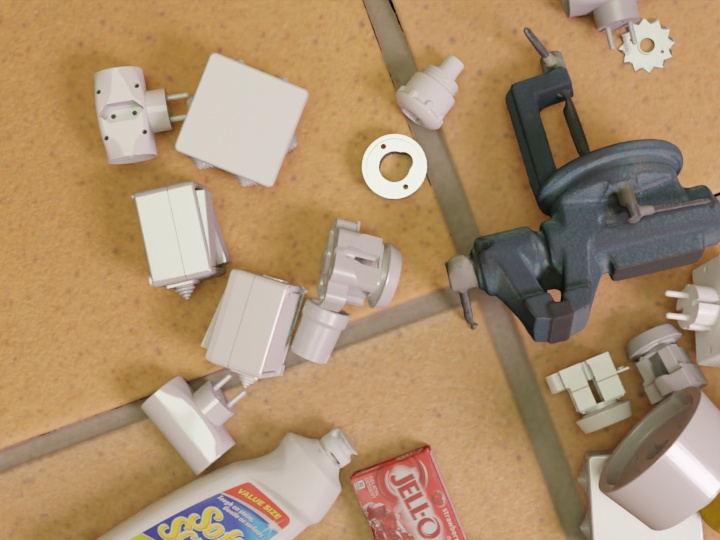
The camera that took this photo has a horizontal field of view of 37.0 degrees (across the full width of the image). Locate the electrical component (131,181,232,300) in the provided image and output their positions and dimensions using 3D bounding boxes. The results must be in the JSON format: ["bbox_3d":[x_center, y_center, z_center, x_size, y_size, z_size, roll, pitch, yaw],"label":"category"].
[{"bbox_3d":[-0.149,-0.024,0.920,0.061,0.062,0.096,-13,88,5],"label":"electrical component"}]

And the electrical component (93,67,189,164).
[{"bbox_3d":[-0.186,-0.137,0.935,0.079,0.043,0.077,-10,89,-3],"label":"electrical component"}]

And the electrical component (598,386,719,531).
[{"bbox_3d":[0.240,0.148,0.813,0.060,0.108,0.108,43,92,1],"label":"electrical component"}]

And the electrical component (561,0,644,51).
[{"bbox_3d":[0.213,-0.225,0.903,0.077,0.044,0.079,-13,88,4],"label":"electrical component"}]

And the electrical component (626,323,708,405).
[{"bbox_3d":[0.251,0.078,0.887,0.048,0.066,0.055,-35,65,27],"label":"electrical component"}]

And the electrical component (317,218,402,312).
[{"bbox_3d":[0.000,0.000,0.905,0.057,0.058,0.078,14,62,-13],"label":"electrical component"}]

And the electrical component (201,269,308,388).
[{"bbox_3d":[-0.093,0.051,0.912,0.061,0.062,0.096,17,90,12],"label":"electrical component"}]

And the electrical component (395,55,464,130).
[{"bbox_3d":[0.063,-0.154,0.915,0.048,0.048,0.062,37,85,5],"label":"electrical component"}]

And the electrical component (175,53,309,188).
[{"bbox_3d":[-0.101,-0.126,0.918,0.100,0.048,0.099,21,90,-6],"label":"electrical component"}]

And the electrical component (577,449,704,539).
[{"bbox_3d":[0.233,0.192,0.890,0.100,0.048,0.099,-3,88,5],"label":"electrical component"}]

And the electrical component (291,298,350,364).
[{"bbox_3d":[-0.035,0.052,0.921,0.040,0.040,0.046,23,96,5],"label":"electrical component"}]

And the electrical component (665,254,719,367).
[{"bbox_3d":[0.282,0.032,0.871,0.076,0.047,0.083,7,71,-11],"label":"electrical component"}]

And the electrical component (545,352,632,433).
[{"bbox_3d":[0.196,0.103,0.897,0.066,0.048,0.055,-23,80,4],"label":"electrical component"}]

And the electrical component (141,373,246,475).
[{"bbox_3d":[-0.134,0.122,0.925,0.079,0.043,0.077,-40,86,3],"label":"electrical component"}]
